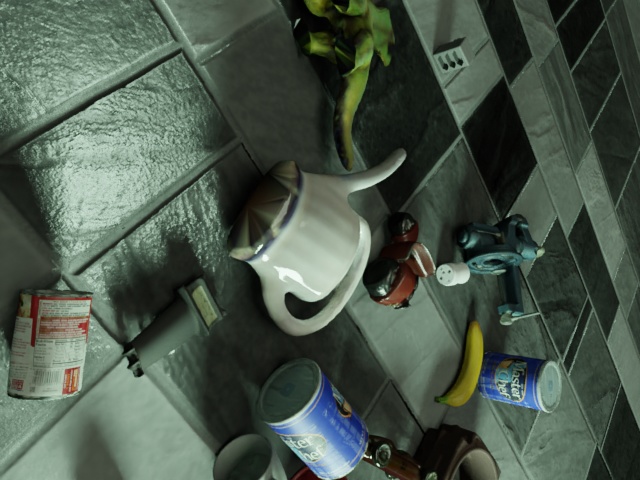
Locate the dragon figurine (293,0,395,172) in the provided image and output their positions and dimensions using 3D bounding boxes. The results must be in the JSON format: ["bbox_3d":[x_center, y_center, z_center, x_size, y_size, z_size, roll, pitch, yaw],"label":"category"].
[{"bbox_3d":[0.072,-0.336,0.862,0.245,0.122,0.406,-25,112,-49],"label":"dragon figurine"}]

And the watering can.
[{"bbox_3d":[0.002,-0.038,0.753,0.221,0.104,0.352,37,70,-34],"label":"watering can"}]
